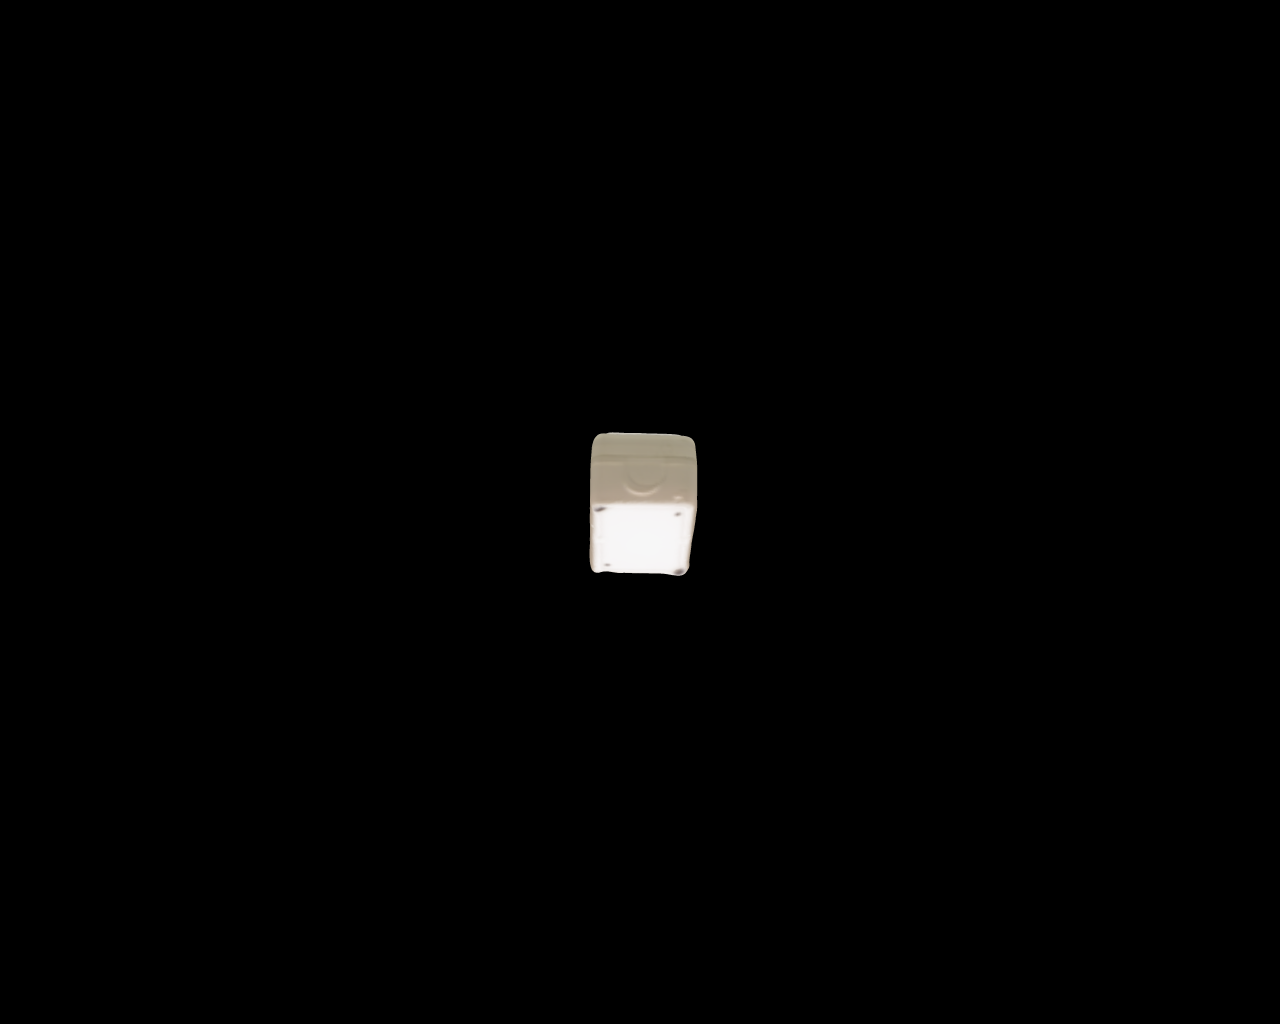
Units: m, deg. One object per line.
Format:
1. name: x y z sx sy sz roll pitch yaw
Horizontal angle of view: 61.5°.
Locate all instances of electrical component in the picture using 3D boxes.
1. electrical component: 0.001 -0.003 0.650 0.062 0.061 0.096 1 -34 -2
